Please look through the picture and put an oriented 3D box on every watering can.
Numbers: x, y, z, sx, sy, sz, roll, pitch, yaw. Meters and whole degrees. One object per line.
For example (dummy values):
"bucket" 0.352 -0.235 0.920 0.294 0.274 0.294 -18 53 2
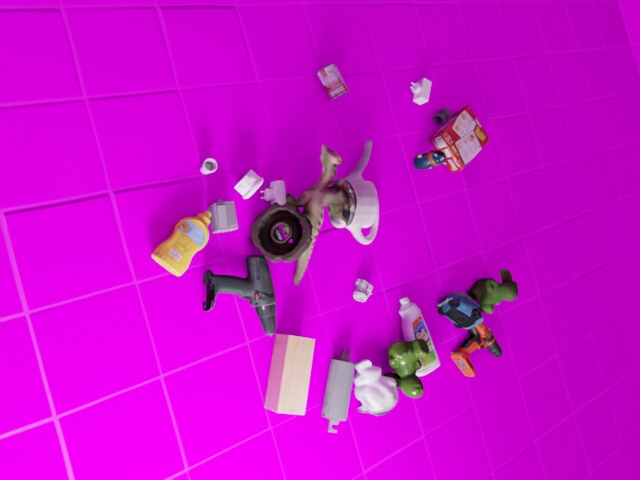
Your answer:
"watering can" 0.115 -0.158 1.644 0.224 0.103 0.349 0 84 -52

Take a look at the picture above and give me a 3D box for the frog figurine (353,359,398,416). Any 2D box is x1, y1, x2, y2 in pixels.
"frog figurine" 0.170 0.447 1.581 0.138 0.123 0.158 -9 98 -11

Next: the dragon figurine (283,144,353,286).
"dragon figurine" 0.005 -0.076 1.510 0.122 0.241 0.415 9 76 -34
